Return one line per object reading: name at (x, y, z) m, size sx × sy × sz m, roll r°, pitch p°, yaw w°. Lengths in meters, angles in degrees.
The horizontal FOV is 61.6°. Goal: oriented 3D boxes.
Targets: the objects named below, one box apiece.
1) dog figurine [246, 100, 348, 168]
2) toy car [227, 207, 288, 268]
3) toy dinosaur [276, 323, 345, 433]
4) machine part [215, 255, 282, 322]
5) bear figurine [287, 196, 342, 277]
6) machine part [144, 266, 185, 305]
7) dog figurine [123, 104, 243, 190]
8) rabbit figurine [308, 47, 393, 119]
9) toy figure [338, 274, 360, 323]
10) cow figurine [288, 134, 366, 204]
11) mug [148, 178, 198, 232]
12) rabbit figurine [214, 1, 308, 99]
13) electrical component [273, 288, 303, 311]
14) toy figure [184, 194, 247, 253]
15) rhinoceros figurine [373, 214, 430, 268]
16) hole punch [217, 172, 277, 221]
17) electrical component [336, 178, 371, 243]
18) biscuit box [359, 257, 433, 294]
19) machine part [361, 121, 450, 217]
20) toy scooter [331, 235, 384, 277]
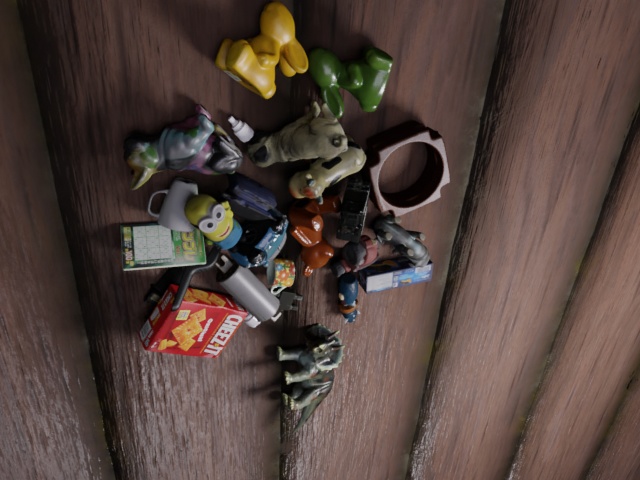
dog figurine at (-0.052, -0.199, 1.153) m, size 0.190 × 0.172 × 0.121 m, roll -31°, pitch 115°, yaw -9°
toy car at (-0.136, -0.002, 1.286) m, size 0.161 × 0.109 × 0.102 m, roll -51°, pitch 148°, yaw 0°
toy dinosaur at (-0.018, 0.396, 1.557) m, size 0.192 × 0.131 × 0.404 m, roll -12°, pitch 129°, yaw -13°
machine part at (-0.180, 0.127, 1.346) m, size 0.079 × 0.079 × 0.243 m, roll -37°, pitch 122°, yaw 3°
bear figurine at (-0.006, -0.005, 1.308) m, size 0.120 × 0.132 × 0.195 m, roll -41°, pitch 125°, yaw -37°
machine part at (-0.360, 0.110, 1.301) m, size 0.084 × 0.039 × 0.139 m, roll 31°, pitch 107°, yaw -24°
dog figurine at (-0.294, -0.170, 1.118) m, size 0.219 × 0.109 × 0.191 m, roll -35°, pitch 128°, yaw 7°
rabbit figurine at (0.052, -0.350, 1.152) m, size 0.170 × 0.121 × 0.159 m, roll 13°, pitch 122°, yaw -7°
toy figure at (0.080, 0.163, 1.484) m, size 0.064 × 0.058 × 0.154 m, roll -9°, pitch 127°, yaw -9°
cow figurine at (0.016, -0.154, 1.226) m, size 0.195 × 0.127 × 0.085 m, roll -30°, pitch 122°, yaw -5°
mug at (-0.317, -0.084, 1.181) m, size 0.109 × 0.081 × 0.107 m, roll 14°, pitch 103°, yaw -16°
rabbit figurine at (-0.100, -0.378, 1.060) m, size 0.162 × 0.122 × 0.173 m, roll 27°, pitch 88°, yaw -24°
electrical component at (-0.095, 0.160, 1.437) m, size 0.094 × 0.021 × 0.063 m, roll 13°, pitch 114°, yaw -27°
toy figure at (-0.229, -0.033, 1.176) m, size 0.180 × 0.089 × 0.082 m, roll 54°, pitch 50°, yaw -63°
rhinoceros figurine at (0.217, 0.008, 1.413) m, size 0.190 × 0.112 × 0.073 m, roll 36°, pitch 72°, yaw -20°
hole punch at (-0.161, -0.101, 1.195) m, size 0.142 × 0.116 × 0.092 m, roll 29°, pitch 77°, yaw -31°
electrical component at (0.079, -0.062, 1.270) m, size 0.058 × 0.115 × 0.134 m, roll 14°, pitch 141°, yaw 8°
biscuit box at (0.210, 0.090, 1.484) m, size 0.203 × 0.063 × 0.059 m, roll -10°, pitch 122°, yaw -15°
machine part at (0.206, -0.173, 1.311) m, size 0.201 × 0.087 × 0.201 m, roll -24°, pitch 126°, yaw -5°
toy scooter at (0.111, 0.032, 1.384) m, size 0.135 × 0.075 × 0.184 m, roll -21°, pitch 165°, yaw -26°
